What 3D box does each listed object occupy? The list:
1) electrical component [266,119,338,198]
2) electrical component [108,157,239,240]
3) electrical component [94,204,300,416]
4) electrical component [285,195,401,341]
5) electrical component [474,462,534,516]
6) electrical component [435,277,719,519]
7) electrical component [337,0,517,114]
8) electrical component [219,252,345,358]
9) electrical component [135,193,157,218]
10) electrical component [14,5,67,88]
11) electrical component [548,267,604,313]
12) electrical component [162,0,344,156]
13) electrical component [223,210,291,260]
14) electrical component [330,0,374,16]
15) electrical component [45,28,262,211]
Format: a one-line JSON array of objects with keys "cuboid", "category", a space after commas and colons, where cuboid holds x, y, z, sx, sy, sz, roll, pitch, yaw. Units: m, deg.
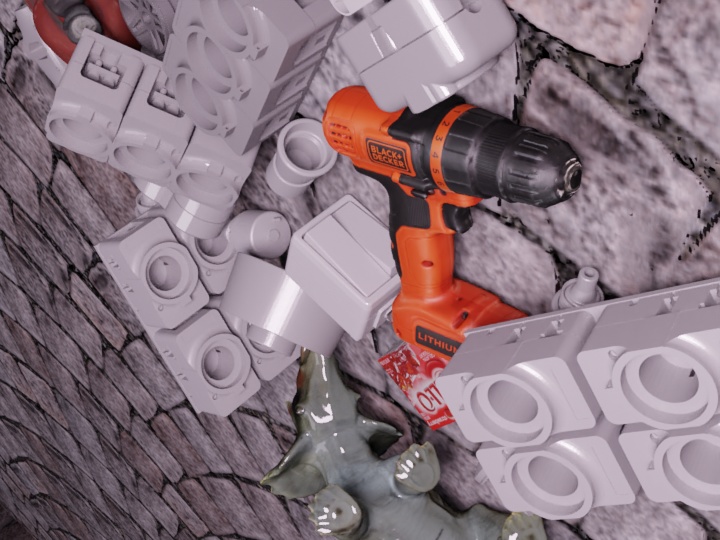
[{"cuboid": [-0.046, -0.079, 0.790, 0.044, 0.044, 0.065, 51, 156, 1], "category": "electrical component"}, {"cuboid": [-0.154, -0.097, 0.914, 0.138, 0.052, 0.073, 44, 117, 21], "category": "electrical component"}, {"cuboid": [-0.141, 0.028, 0.982, 0.060, 0.105, 0.186, 1, 124, 55], "category": "electrical component"}, {"cuboid": [0.000, 0.000, 0.790, 0.096, 0.062, 0.061, 43, 150, 16], "category": "electrical component"}, {"cuboid": [0.120, 0.127, 0.744, 0.051, 0.080, 0.080, 40, 150, 12], "category": "electrical component"}, {"cuboid": [0.146, 0.078, 0.608, 0.186, 0.060, 0.105, -15, 112, 40], "category": "electrical component"}, {"cuboid": [0.038, -0.127, 0.597, 0.059, 0.054, 0.095, 57, 151, -10], "category": "electrical component"}, {"cuboid": [-0.062, 0.035, 0.868, 0.108, 0.060, 0.108, 24, 176, 2], "category": "electrical component"}, {"cuboid": [-0.193, -0.060, 1.022, 0.043, 0.043, 0.062, 28, 143, 36], "category": "electrical component"}, {"cuboid": [-0.283, -0.208, 0.981, 0.079, 0.043, 0.077, 7, 129, 52], "category": "electrical component"}, {"cuboid": [0.133, 0.022, 0.652, 0.035, 0.035, 0.061, 36, 146, 26], "category": "electrical component"}, {"cuboid": [-0.079, -0.154, 0.727, 0.089, 0.062, 0.150, 49, 152, 6], "category": "electrical component"}, {"cuboid": [-0.092, -0.031, 0.910, 0.078, 0.040, 0.040, 8, 130, 53], "category": "electrical component"}, {"cuboid": [0.000, -0.202, 0.562, 0.113, 0.057, 0.078, 58, 151, -11], "category": "electrical component"}, {"cuboid": [-0.156, -0.107, 0.821, 0.150, 0.061, 0.089, 22, 155, -13], "category": "electrical component"}]
